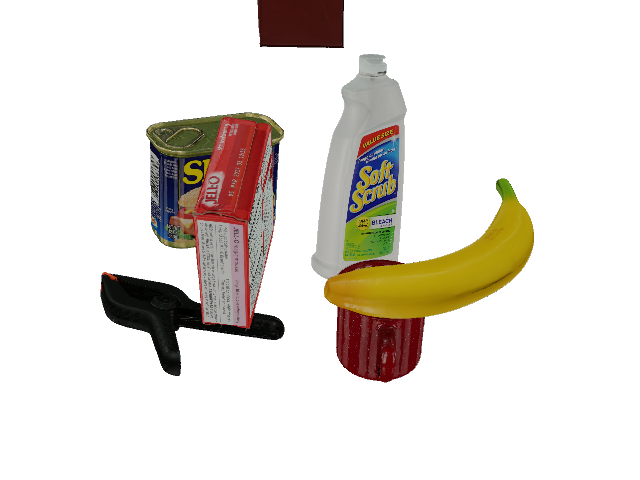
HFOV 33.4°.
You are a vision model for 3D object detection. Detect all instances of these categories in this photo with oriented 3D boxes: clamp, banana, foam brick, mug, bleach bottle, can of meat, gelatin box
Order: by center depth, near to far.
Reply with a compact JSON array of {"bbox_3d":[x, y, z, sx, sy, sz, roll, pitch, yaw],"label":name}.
[{"bbox_3d":[-0.046,-0.009,0.568,0.030,0.073,0.089,6,-42,5],"label":"gelatin box"},{"bbox_3d":[0.091,0.017,0.743,0.197,0.037,0.070,-27,50,-37],"label":"banana"},{"bbox_3d":[-0.082,-0.046,0.825,0.102,0.084,0.057,-10,32,-24],"label":"can of meat"},{"bbox_3d":[-0.019,-0.204,0.978,0.078,0.051,0.053,0,16,-4],"label":"foam brick"},{"bbox_3d":[0.058,0.084,0.992,0.093,0.081,0.117,-2,34,-5],"label":"mug"},{"bbox_3d":[-0.165,0.081,1.121,0.210,0.036,0.164,19,20,28],"label":"clamp"},{"bbox_3d":[0.046,-0.084,1.212,0.102,0.251,0.068,-7,21,-24],"label":"bleach bottle"}]
